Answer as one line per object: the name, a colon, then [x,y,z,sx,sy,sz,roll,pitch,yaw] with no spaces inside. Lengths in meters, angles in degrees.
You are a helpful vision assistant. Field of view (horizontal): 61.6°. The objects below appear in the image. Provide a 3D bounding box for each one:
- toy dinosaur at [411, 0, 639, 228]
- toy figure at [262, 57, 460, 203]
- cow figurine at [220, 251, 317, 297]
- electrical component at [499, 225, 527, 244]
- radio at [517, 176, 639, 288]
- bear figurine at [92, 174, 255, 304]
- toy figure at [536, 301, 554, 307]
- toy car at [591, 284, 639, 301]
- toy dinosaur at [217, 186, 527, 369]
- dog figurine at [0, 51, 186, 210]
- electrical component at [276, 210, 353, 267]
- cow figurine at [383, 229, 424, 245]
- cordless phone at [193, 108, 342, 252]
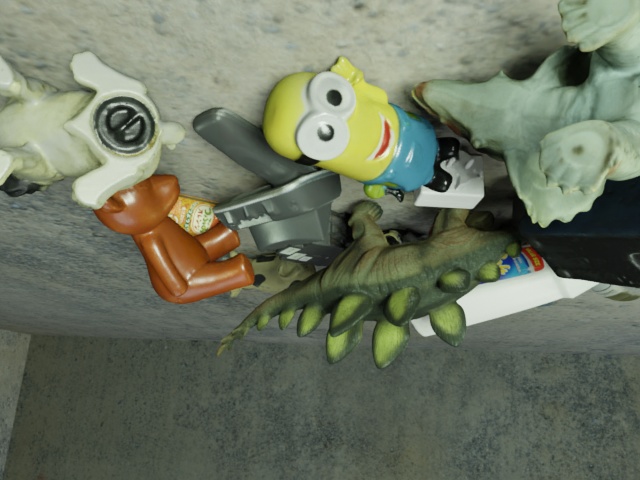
toy dinosaur: [0.246,-0.108,0.305,0.405,0.131,0.192,-18,172,33]
toy figure: [0.036,-0.084,0.465,0.180,0.082,0.089,12,159,-36]
cow figurine: [-0.096,0.062,0.978,0.195,0.085,0.127,-8,167,39]
electrical component: [0.274,0.012,0.779,0.045,0.078,0.102,22,165,23]
radio: [0.272,-0.029,0.417,0.073,0.131,0.230,43,169,-12]
bear figurine: [-0.172,-0.022,0.617,0.132,0.120,0.195,-23,127,-8]
toy figure: [0.241,0.064,0.744,0.155,0.064,0.058,3,-168,27]
toy car: [0.432,0.034,0.763,0.162,0.103,0.109,4,163,-10]
toy dinosaur: [0.066,0.049,0.651,0.472,0.198,0.105,-20,127,32]
dog figurine: [-0.225,-0.088,0.501,0.172,0.121,0.191,13,175,-20]
electrical component: [-0.002,-0.002,0.788,0.134,0.058,0.115,12,159,-28]
cow figurine: [0.080,0.027,0.854,0.167,0.068,0.098,-16,150,40]
cordless phone: [-0.081,-0.067,0.582,0.147,0.089,0.184,-10,148,41]
